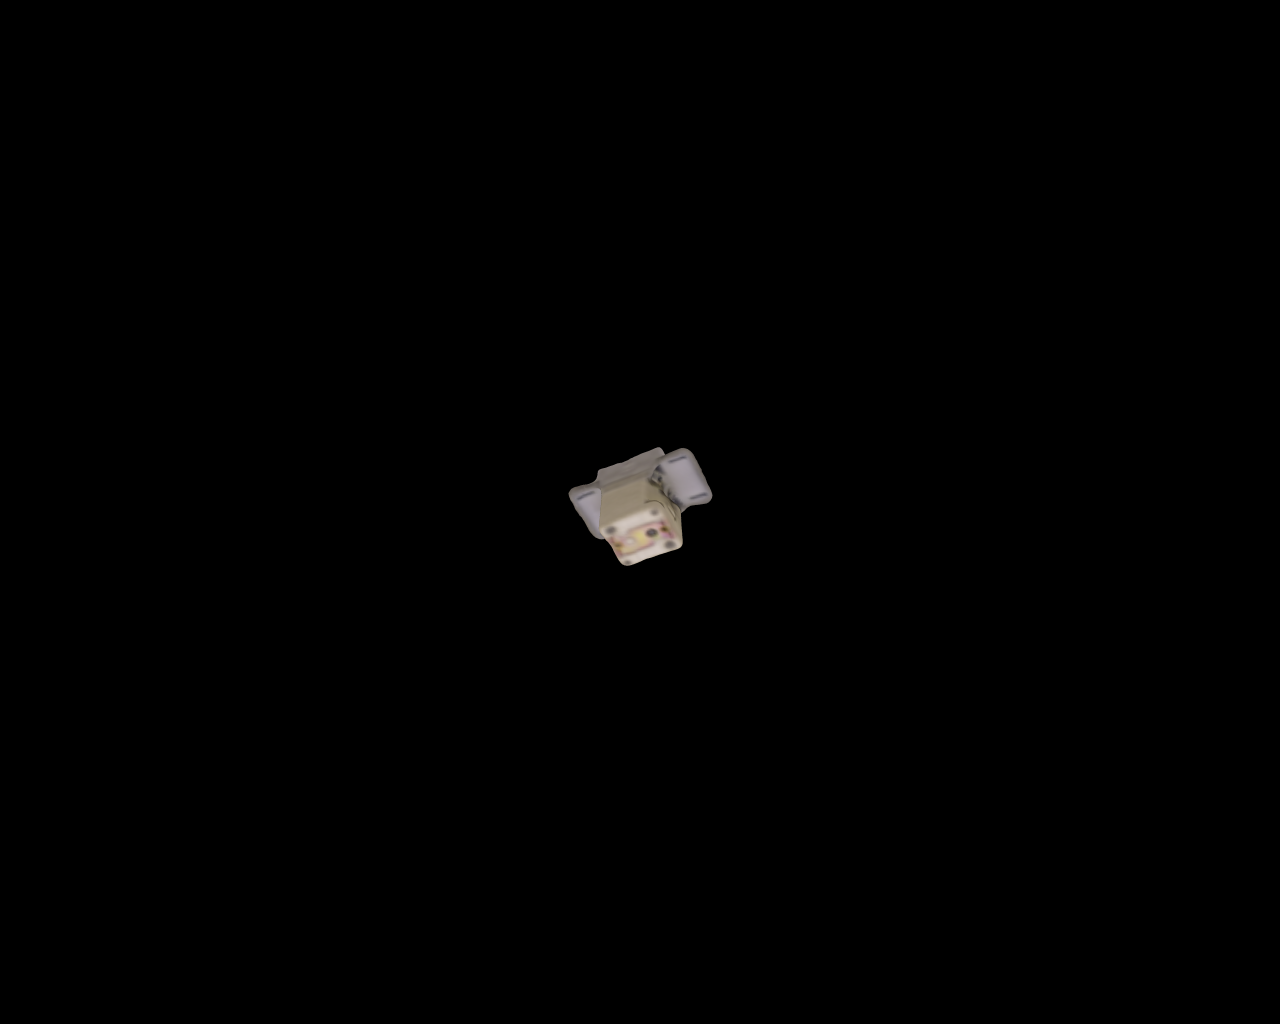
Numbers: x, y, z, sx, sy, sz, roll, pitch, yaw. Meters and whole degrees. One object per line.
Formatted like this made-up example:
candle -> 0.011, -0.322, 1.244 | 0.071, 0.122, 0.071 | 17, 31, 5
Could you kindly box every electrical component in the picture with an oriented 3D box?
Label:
electrical component -> 0.001, -0.003, 0.650 | 0.081, 0.042, 0.064 | -21, 34, 15
